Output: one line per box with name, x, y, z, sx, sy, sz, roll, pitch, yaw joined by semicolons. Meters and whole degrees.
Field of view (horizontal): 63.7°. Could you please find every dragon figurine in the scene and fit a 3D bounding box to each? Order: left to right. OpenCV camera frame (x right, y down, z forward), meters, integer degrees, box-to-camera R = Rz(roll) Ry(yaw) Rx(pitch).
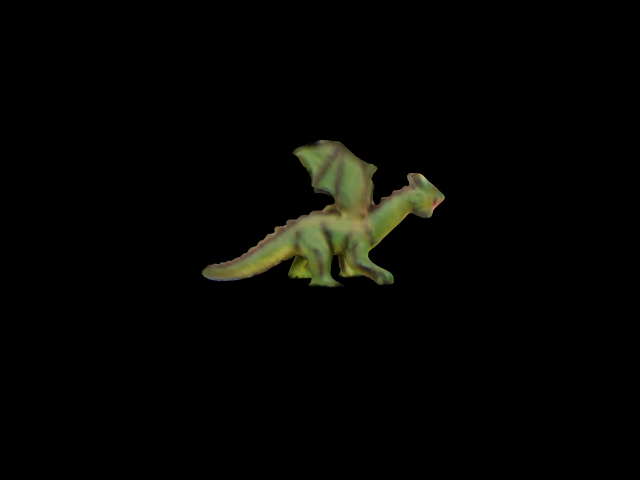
dragon figurine;0.003;-0.043;0.850;0.410;0.241;0.123;0;8;0
